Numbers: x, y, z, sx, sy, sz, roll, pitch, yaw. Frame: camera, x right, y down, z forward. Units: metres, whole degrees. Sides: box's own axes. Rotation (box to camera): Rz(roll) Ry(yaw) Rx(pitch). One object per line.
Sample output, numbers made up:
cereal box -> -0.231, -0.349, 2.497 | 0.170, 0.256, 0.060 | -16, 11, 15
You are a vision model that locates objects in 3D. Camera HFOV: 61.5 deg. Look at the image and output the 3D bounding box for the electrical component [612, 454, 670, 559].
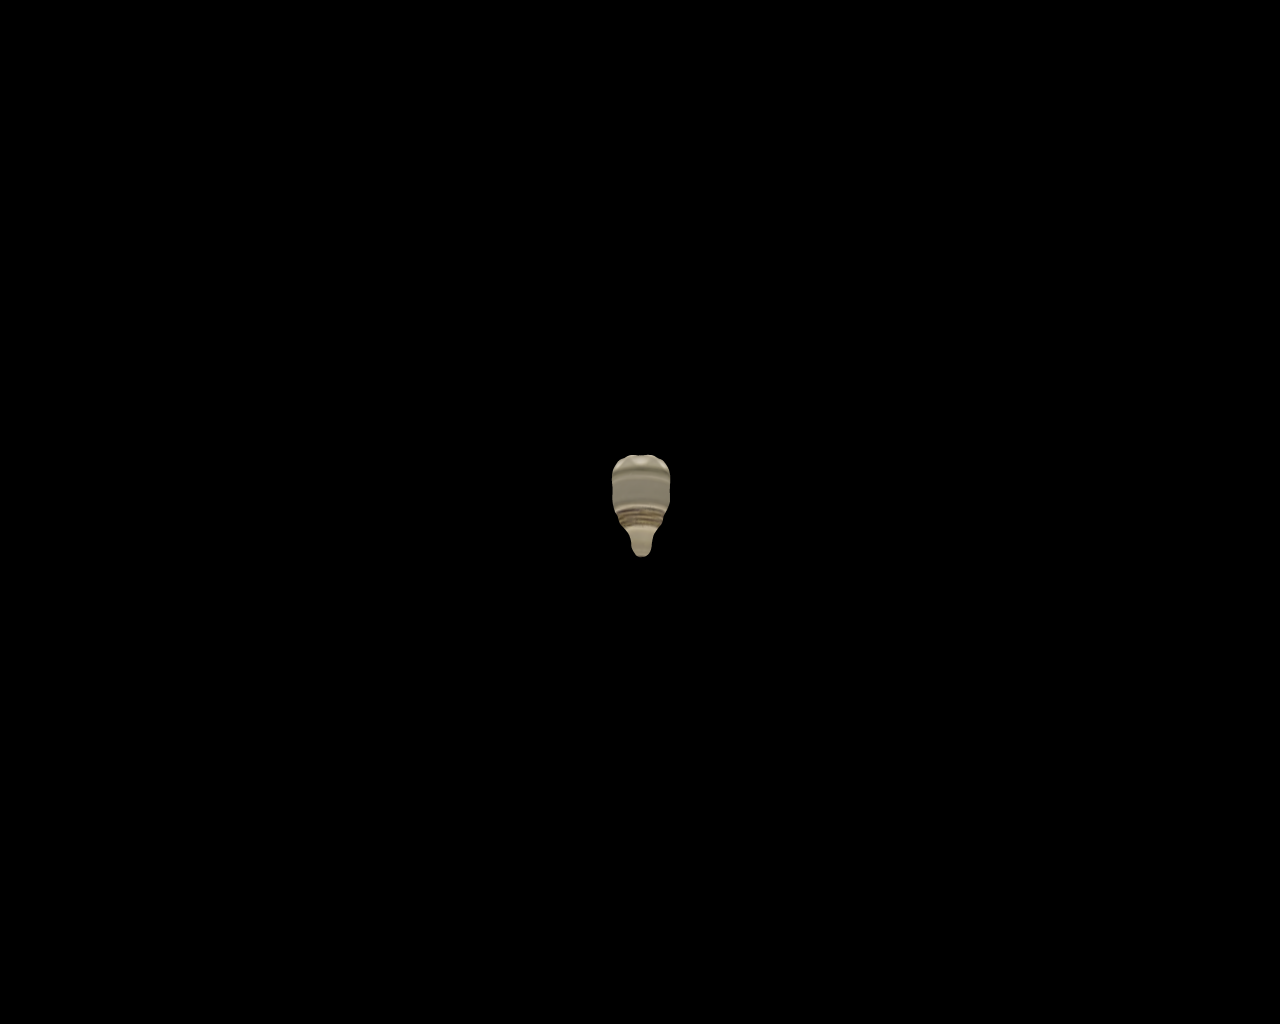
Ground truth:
electrical component -> 0.001, -0.003, 0.650 | 0.035, 0.061, 0.035 | 0, -12, 0
